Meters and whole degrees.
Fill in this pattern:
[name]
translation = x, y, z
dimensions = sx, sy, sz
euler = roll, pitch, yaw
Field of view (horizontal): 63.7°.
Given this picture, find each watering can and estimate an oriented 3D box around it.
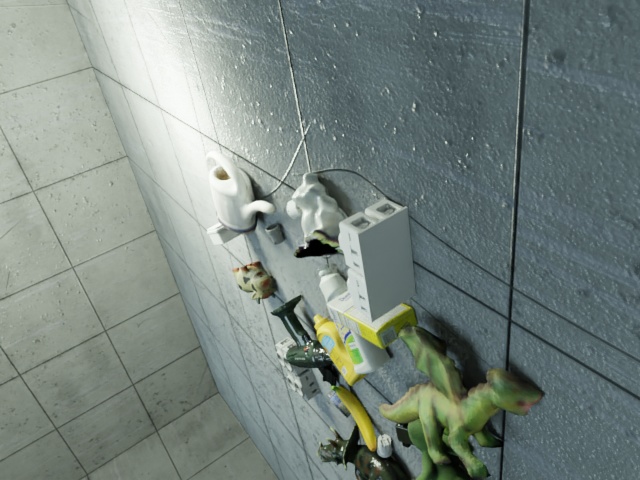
[watering can]
translation = -0.215, -0.102, 1.386
dimensions = 0.353, 0.105, 0.219
euler = 44, 151, 37

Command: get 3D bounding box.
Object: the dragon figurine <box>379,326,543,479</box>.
[dragon figurine]
translation = 0.206, 0.262, 0.919
dimensions = 0.409, 0.123, 0.241
euler = -3, 104, 55

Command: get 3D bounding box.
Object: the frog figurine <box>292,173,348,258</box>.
[frog figurine]
translation = 0.003, -0.053, 1.044
dimensions = 0.134, 0.123, 0.163
euler = 96, 176, -63
